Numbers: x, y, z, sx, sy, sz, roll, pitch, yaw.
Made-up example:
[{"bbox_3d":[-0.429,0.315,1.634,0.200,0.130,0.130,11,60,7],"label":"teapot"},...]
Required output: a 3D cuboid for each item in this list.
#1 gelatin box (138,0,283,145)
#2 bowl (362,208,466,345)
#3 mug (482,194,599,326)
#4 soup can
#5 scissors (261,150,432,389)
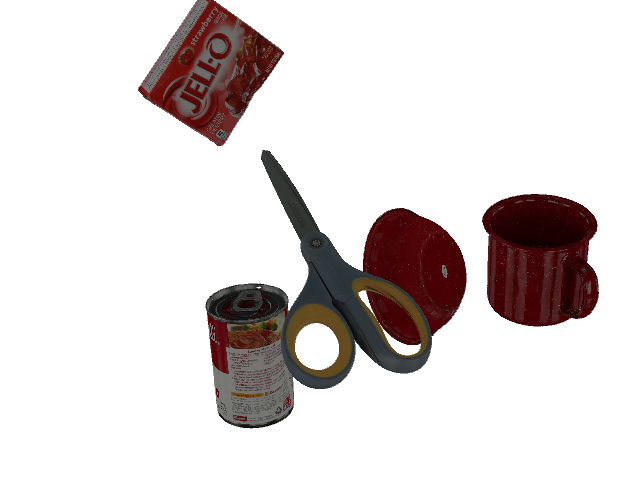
[{"bbox_3d":[-0.082,-0.128,0.807,0.073,0.089,0.030,32,5,-32],"label":"gelatin box"},{"bbox_3d":[0.120,0.038,1.229,0.055,0.162,0.161,-11,-7,41],"label":"bowl"},{"bbox_3d":[0.189,0.023,0.890,0.093,0.081,0.117,-20,35,-25],"label":"mug"},{"bbox_3d":[-0.057,0.096,0.889,0.068,0.102,0.068,-3,24,1],"label":"soup can"},{"bbox_3d":[-0.014,0.019,0.664,0.096,0.016,0.202,-30,54,-23],"label":"scissors"}]
